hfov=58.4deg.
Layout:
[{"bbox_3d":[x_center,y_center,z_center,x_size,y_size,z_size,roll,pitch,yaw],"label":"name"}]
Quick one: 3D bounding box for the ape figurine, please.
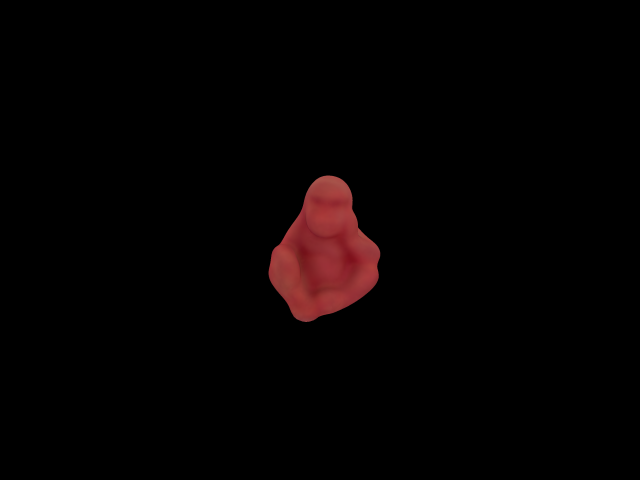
[{"bbox_3d":[0.004,0.001,0.400,0.078,0.092,0.076,0,13,0],"label":"ape figurine"}]
